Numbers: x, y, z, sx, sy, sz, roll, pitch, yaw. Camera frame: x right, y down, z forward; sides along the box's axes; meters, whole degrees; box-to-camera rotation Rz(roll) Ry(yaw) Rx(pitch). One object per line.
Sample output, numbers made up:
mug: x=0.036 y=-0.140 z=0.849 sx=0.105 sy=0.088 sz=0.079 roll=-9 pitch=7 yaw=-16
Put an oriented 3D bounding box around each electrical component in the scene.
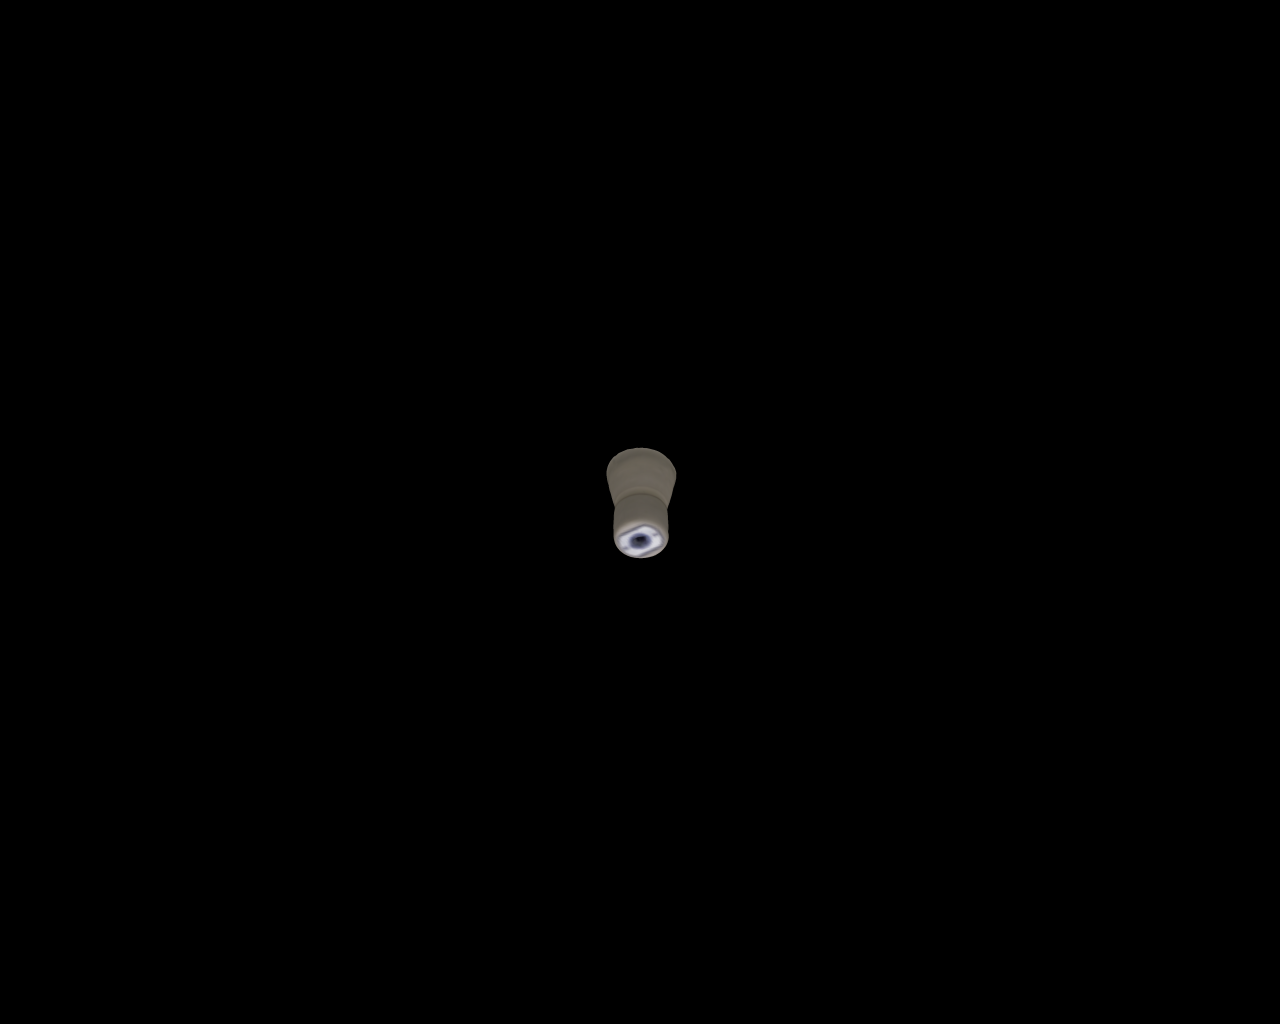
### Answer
electrical component: x=0.001 y=-0.003 z=0.650 sx=0.044 sy=0.044 sz=0.065 roll=0 pitch=42 yaw=0
